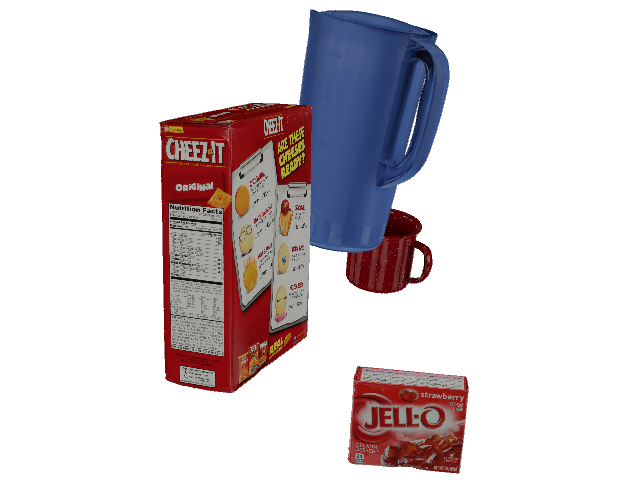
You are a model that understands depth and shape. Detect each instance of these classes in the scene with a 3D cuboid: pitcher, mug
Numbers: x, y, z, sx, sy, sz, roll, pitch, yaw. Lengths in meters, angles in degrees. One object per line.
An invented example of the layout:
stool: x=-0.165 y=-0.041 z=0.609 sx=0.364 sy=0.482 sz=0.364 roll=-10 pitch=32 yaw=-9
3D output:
pitcher: x=0.041 y=-0.112 z=1.112 sx=0.145 sy=0.243 sz=0.149 roll=10 pitch=16 yaw=-2
mug: x=0.086 y=0.017 z=1.325 sx=0.117 sy=0.081 sz=0.093 roll=18 pitch=27 yaw=26

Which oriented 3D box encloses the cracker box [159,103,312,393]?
cracker box: x=-0.068 y=-0.001 z=0.892 sx=0.072 sy=0.214 sz=0.164 roll=5 pitch=14 yaw=21

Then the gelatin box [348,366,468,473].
gelatin box: x=0.068 y=0.141 z=0.835 sx=0.089 sy=0.073 sz=0.030 roll=5 pitch=19 yaw=5
